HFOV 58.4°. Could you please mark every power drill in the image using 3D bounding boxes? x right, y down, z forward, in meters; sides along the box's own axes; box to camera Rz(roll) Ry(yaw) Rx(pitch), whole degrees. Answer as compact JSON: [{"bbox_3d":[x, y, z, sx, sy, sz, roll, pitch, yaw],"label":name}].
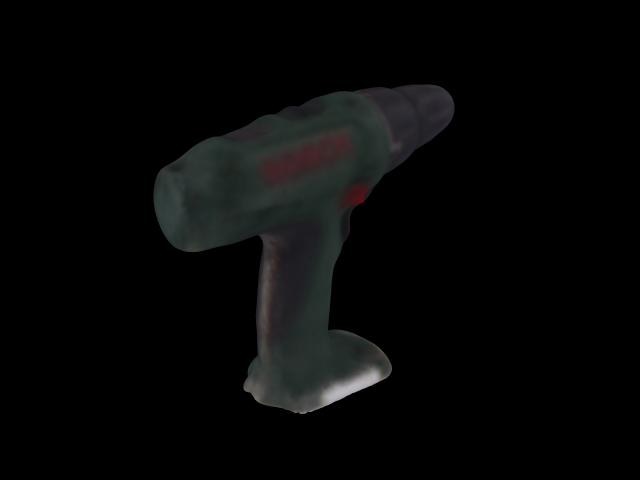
[{"bbox_3d":[0.004,0.001,0.400,0.230,0.208,0.075,-13,22,-35],"label":"power drill"}]
